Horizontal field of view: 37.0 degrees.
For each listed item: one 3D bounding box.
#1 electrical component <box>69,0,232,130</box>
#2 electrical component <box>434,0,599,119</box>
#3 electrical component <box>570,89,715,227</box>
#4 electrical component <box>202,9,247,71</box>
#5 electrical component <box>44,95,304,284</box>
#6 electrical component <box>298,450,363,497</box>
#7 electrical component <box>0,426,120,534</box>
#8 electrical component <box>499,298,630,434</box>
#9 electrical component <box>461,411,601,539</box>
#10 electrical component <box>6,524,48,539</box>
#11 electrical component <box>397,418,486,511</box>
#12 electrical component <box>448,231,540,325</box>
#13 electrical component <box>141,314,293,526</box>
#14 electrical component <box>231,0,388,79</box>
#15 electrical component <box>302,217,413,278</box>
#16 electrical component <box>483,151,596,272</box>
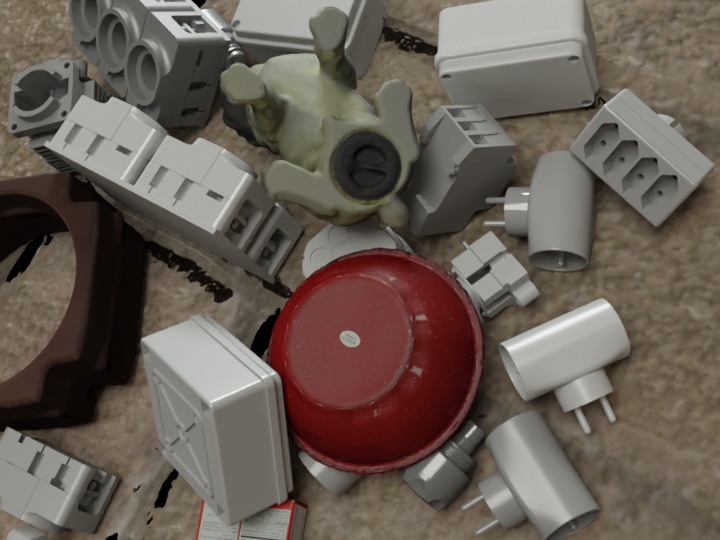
[{"bbox_3d":[-0.188,-0.200,0.933,0.150,0.062,0.089,47,130,29],"label":"electrical component"},{"bbox_3d":[0.119,-0.159,0.812,0.113,0.078,0.057,-5,65,20],"label":"electrical component"},{"bbox_3d":[0.206,-0.086,0.760,0.083,0.047,0.076,44,45,9],"label":"electrical component"},{"bbox_3d":[-0.123,-0.195,0.942,0.040,0.040,0.078,-42,61,1],"label":"electrical component"},{"bbox_3d":[-0.145,-0.069,0.862,0.186,0.105,0.060,27,80,28],"label":"electrical component"},{"bbox_3d":[0.000,0.117,0.766,0.081,0.043,0.043,-45,61,-1],"label":"electrical component"},{"bbox_3d":[-0.243,0.167,0.835,0.089,0.050,0.055,18,76,27],"label":"electrical component"},{"bbox_3d":[0.146,0.070,0.726,0.077,0.043,0.079,-24,81,-5],"label":"electrical component"},{"bbox_3d":[0.105,0.146,0.713,0.079,0.043,0.077,-33,61,6],"label":"electrical component"},{"bbox_3d":[-0.243,0.239,0.801,0.057,0.058,0.078,24,100,24],"label":"electrical component"},{"bbox_3d":[0.060,0.130,0.737,0.062,0.043,0.043,-47,61,-4],"label":"electrical component"},{"bbox_3d":[0.087,0.011,0.775,0.055,0.048,0.066,-35,61,-4],"label":"electrical component"},{"bbox_3d":[-0.101,0.104,0.757,0.056,0.108,0.109,-22,35,-29],"label":"electrical component"},{"bbox_3d":[-0.043,-0.213,0.909,0.113,0.057,0.078,12,74,25],"label":"electrical component"},{"bbox_3d":[0.000,0.000,0.809,0.080,0.051,0.080,-8,67,18],"label":"electrical component"},{"bbox_3d":[0.129,-0.042,0.780,0.079,0.044,0.077,1,69,21],"label":"electrical component"}]
